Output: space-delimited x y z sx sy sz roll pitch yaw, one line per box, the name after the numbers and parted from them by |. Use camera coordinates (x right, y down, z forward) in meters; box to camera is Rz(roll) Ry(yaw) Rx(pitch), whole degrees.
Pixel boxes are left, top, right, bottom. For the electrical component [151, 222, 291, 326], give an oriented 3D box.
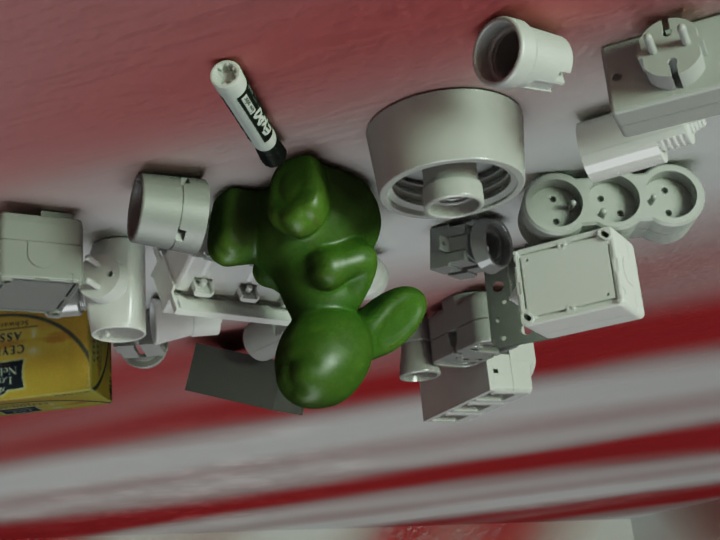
-0.099 0.003 0.877 0.121 0.078 0.063 8 127 -33 | electrical component

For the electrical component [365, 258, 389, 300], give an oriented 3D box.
0.000 0.000 0.940 0.040 0.040 0.046 -11 154 15 | electrical component

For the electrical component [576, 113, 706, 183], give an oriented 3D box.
0.192 -0.090 0.727 0.081 0.043 0.043 -15 158 25 | electrical component

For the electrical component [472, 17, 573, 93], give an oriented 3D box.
0.095 -0.122 0.622 0.046 0.040 0.040 3 160 -39 | electrical component

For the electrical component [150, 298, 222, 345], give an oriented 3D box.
-0.165 0.047 1.028 0.065 0.044 0.044 -3 161 -19 | electrical component

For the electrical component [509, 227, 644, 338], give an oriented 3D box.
0.162 0.014 0.824 0.096 0.061 0.061 -15 158 29 | electrical component

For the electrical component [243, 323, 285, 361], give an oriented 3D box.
-0.077 0.061 1.083 0.043 0.043 0.081 12 154 -40 | electrical component

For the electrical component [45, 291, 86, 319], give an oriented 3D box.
-0.248 0.024 0.950 0.061 0.035 0.035 -5 160 -6 | electrical component

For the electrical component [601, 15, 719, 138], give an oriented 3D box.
0.185 -0.122 0.632 0.083 0.047 0.076 -12 158 22 | electrical component

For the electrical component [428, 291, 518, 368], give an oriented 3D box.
0.115 0.059 1.101 0.054 0.059 0.095 8 157 -32 | electrical component

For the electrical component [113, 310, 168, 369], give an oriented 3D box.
-0.217 0.069 1.069 0.066 0.048 0.055 -5 153 -2 | electrical component

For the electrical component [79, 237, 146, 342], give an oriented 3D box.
-0.202 0.011 0.862 0.044 0.077 0.079 -9 160 11 | electrical component

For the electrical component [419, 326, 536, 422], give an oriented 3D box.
0.128 0.111 1.206 0.062 0.089 0.150 4 158 -25 | electrical component

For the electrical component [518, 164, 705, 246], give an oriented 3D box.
0.194 -0.042 0.849 0.138 0.052 0.073 -4 160 0 | electrical component

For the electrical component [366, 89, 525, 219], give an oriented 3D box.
0.060 -0.070 0.728 0.108 0.060 0.108 -5 160 -2 | electrical component

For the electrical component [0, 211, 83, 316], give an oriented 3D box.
-0.255 -0.004 0.830 0.062 0.061 0.096 5 158 -27 | electrical component

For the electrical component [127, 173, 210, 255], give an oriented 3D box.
-0.138 -0.041 0.769 0.047 0.055 0.055 8 157 -23 | electrical component

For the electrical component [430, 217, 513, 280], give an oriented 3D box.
0.094 -0.018 0.905 0.055 0.048 0.066 -12 160 40 | electrical component

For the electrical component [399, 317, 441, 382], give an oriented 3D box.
0.060 0.082 1.143 0.044 0.065 0.044 -5 160 -2 | electrical component
